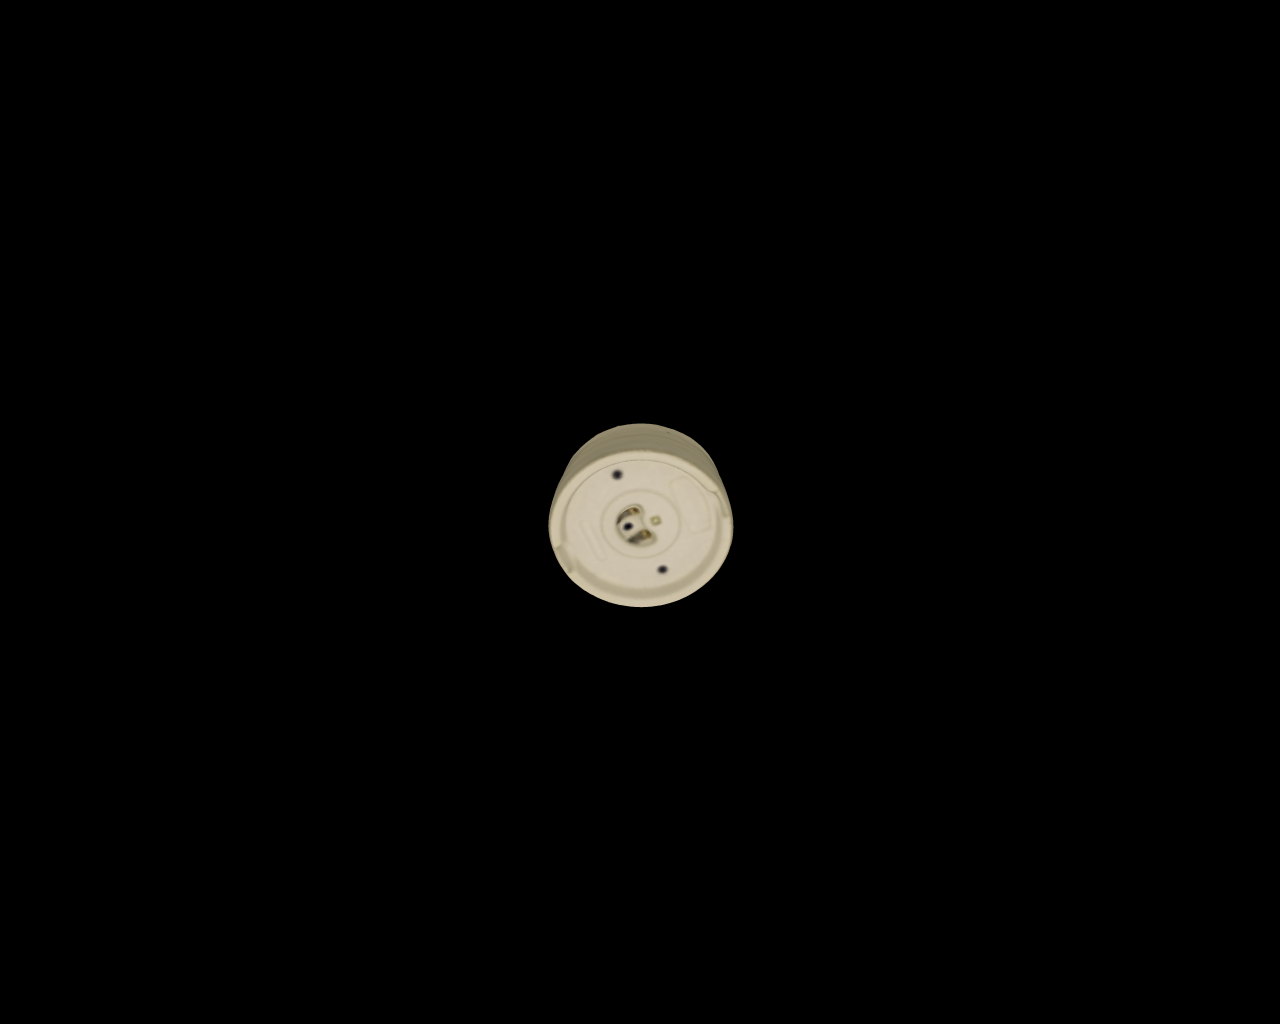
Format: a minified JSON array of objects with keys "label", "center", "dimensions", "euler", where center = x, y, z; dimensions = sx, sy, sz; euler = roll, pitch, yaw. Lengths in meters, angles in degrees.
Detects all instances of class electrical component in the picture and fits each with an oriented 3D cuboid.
[{"label":"electrical component","center":[0.001,-0.003,0.650],"dimensions":[0.108,0.108,0.060],"euler":[0,30,0]}]
